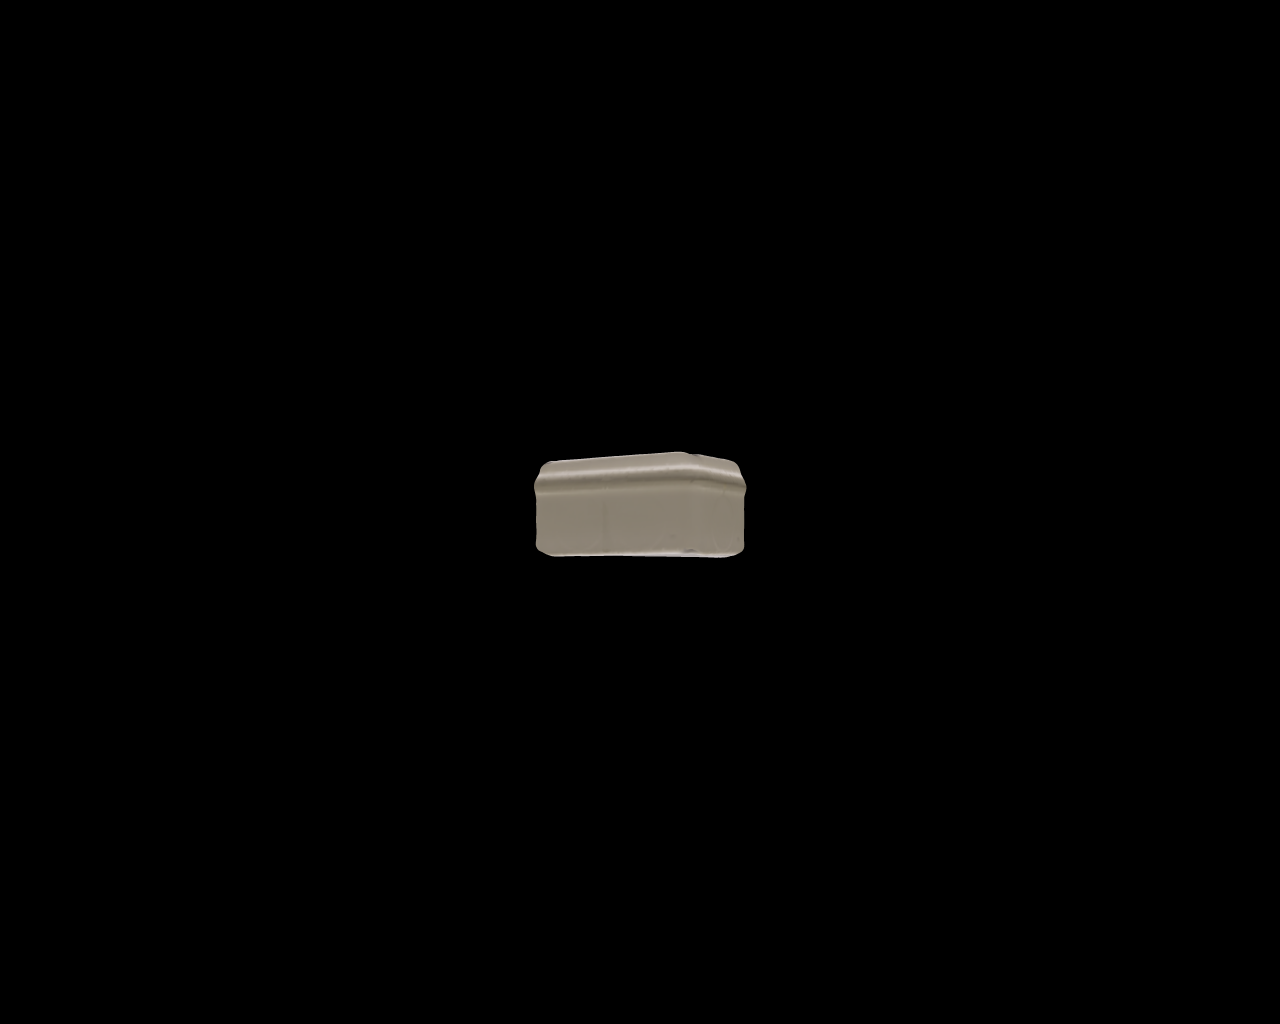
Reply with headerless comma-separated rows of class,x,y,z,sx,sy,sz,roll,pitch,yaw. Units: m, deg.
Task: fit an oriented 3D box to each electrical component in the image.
electrical component,0.001,-0.003,0.650,0.113,0.057,0.078,-2,-3,27
